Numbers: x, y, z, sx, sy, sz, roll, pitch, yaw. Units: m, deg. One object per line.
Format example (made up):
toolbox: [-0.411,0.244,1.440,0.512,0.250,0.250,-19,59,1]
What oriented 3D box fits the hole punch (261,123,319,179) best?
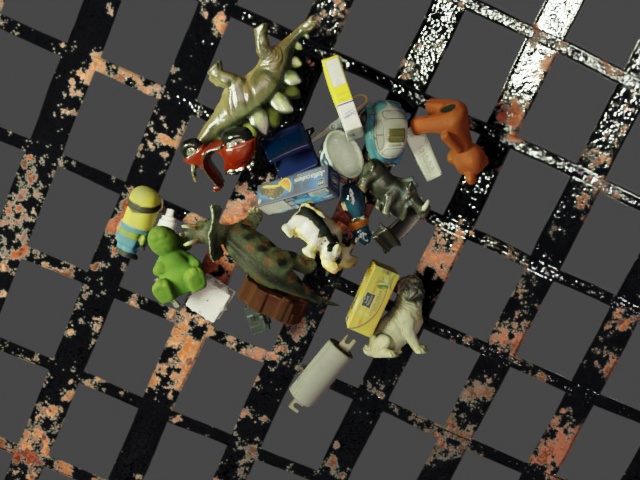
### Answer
hole punch: [-0.073,-0.218,1.261,0.142,0.092,0.116,-25,66,7]

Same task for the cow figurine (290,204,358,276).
cow figurine: [0.010,0.001,1.308,0.195,0.085,0.127,36,97,-2]

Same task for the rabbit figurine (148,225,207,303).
rabbit figurine: [-0.343,0.037,1.272,0.121,0.159,0.170,-18,107,1]

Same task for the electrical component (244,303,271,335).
electrical component: [-0.152,0.191,1.313,0.048,0.119,0.074,-19,99,1]

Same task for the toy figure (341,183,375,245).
toy figure: [0.092,-0.062,1.315,0.064,0.058,0.154,-13,102,8]

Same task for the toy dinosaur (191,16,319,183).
toy dinosaur: [-0.172,-0.334,1.256,0.471,0.105,0.198,-39,100,15]

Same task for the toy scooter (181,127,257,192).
toy scooter: [-0.221,-0.181,1.243,0.184,0.075,0.135,-11,117,12]

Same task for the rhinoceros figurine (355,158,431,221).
rhinoceros figurine: [0.173,-0.111,1.258,0.190,0.073,0.112,38,93,-10]

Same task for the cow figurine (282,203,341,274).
cow figurine: [-0.002,-0.003,1.238,0.167,0.068,0.098,43,90,1]

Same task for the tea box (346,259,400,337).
tea box: [0.127,0.141,1.321,0.068,0.098,0.169,24,98,-3]

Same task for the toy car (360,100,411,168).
toy car: [0.159,-0.250,1.261,0.109,0.103,0.161,-2,98,-13]

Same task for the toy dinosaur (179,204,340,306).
toy dinosaur: [-0.139,0.041,1.234,0.405,0.192,0.131,34,116,14]

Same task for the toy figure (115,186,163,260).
toy figure: [-0.438,-0.042,1.295,0.082,0.089,0.180,25,94,-10]

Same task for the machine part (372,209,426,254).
machine part: [0.194,-0.033,1.319,0.139,0.039,0.084,-41,121,-1]

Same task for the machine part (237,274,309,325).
machine part: [-0.110,0.134,1.281,0.179,0.179,0.056,23,99,-3]

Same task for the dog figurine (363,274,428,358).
dog figurine: [0.183,0.190,1.338,0.172,0.121,0.190,-9,83,-3]

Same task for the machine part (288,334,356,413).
machine part: [0.003,0.334,1.354,0.079,0.079,0.243,39,96,-5]

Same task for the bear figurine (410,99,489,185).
bear figurine: [0.319,-0.233,1.280,0.120,0.132,0.195,-53,130,-27]

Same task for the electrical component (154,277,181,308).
electrical component: [-0.371,0.123,1.351,0.063,0.021,0.094,-34,95,3]

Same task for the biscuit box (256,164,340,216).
biscuit box: [-0.052,-0.114,1.253,0.203,0.059,0.063,-13,63,28]
